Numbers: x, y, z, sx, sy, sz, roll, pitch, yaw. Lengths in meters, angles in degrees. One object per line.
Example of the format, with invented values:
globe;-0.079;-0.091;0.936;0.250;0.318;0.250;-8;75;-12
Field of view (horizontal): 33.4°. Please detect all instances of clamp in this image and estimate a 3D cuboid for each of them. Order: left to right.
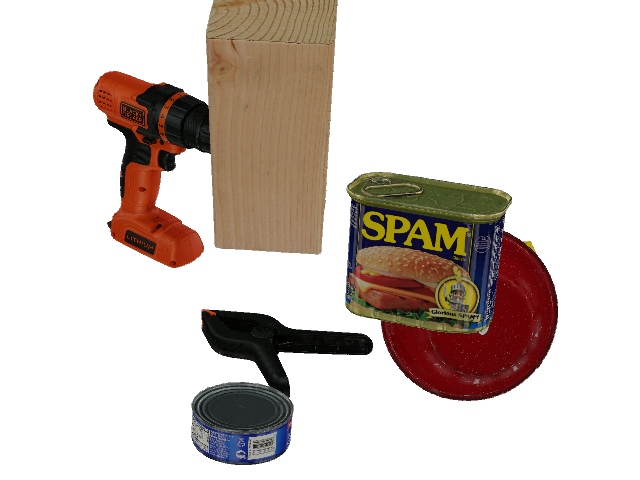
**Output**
clamp;-0.066;0.123;1.245;0.210;0.036;0.164;13;22;29

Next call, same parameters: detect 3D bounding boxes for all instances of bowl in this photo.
bowl;0.136;0.069;0.937;0.162;0.162;0.055;0;7;-2

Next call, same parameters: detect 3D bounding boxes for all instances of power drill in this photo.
power drill;-0.157;-0.069;1.104;0.185;0.188;0.057;25;35;29

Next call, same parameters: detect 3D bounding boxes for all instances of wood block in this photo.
wood block;-0.037;-0.094;0.837;0.091;0.206;0.090;4;44;1

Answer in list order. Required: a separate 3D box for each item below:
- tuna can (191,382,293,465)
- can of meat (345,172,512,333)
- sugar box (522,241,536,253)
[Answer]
tuna can;-0.066;0.154;0.900;0.086;0.034;0.086;4;20;-1
can of meat;0.066;0.008;0.688;0.102;0.084;0.057;10;22;19
sugar box;0.143;0.039;1.186;0.176;0.093;0.048;6;22;-1
